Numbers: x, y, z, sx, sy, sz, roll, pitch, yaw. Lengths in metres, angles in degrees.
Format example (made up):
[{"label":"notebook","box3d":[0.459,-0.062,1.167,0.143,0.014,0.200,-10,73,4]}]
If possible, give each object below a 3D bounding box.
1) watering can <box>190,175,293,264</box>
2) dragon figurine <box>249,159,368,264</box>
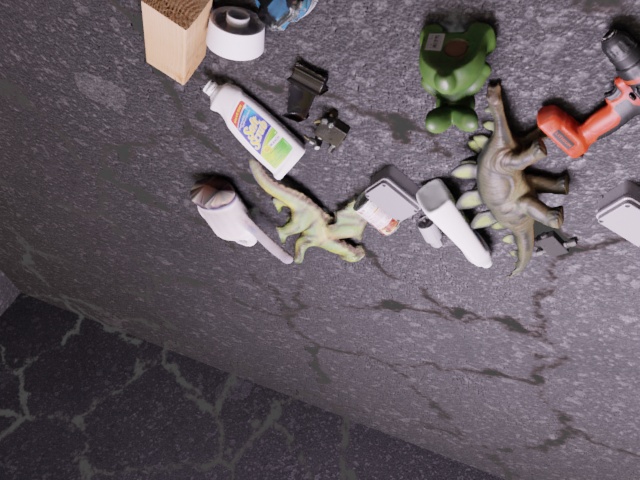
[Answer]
[{"label":"watering can","box3d":[-0.225,-0.057,1.394,0.350,0.105,0.219,22,150,36]},{"label":"dragon figurine","box3d":[0.004,-0.065,1.294,0.242,0.125,0.401,-11,136,17]}]
